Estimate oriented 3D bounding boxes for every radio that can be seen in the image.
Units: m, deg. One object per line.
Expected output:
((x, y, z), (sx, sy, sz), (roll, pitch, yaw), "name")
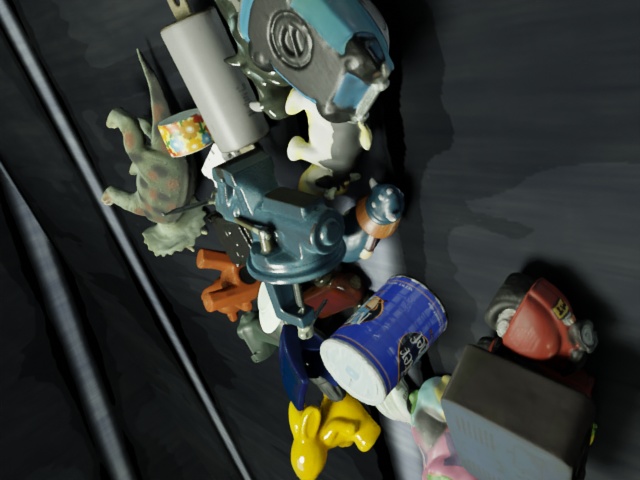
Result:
((0.215, 0.215, 0.581), (0.131, 0.073, 0.229), (19, 152, 35), "radio")

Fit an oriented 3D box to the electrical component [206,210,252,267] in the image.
((-0.118, -0.007, 0.901), (0.134, 0.058, 0.114), (0, 125, 53), "electrical component")

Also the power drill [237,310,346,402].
((-0.064, 0.207, 1.036), (0.207, 0.086, 0.231), (-1, 120, 57), "power drill")

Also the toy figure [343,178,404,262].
((0.060, -0.024, 0.655), (0.064, 0.058, 0.154), (43, 144, 1), "toy figure")

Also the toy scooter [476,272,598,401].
((0.235, 0.119, 0.563), (0.135, 0.075, 0.183), (32, 147, 26), "toy scooter")

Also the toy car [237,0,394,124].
((0.010, -0.192, 0.496), (0.162, 0.103, 0.109), (42, 146, 6), "toy car")

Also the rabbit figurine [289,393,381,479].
((0.009, 0.371, 1.026), (0.122, 0.173, 0.162), (-1, 126, 57), "rabbit figurine")

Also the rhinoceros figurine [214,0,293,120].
((-0.072, -0.226, 0.594), (0.112, 0.073, 0.190), (1, 124, 50), "rhinoceros figurine")

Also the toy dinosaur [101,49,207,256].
((-0.273, -0.112, 0.943), (0.192, 0.131, 0.404), (33, 142, 6), "toy dinosaur")

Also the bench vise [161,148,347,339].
((-0.055, 0.016, 0.665), (0.224, 0.129, 0.240), (10, 125, 34), "bench vise")

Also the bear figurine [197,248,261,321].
((-0.189, 0.092, 1.038), (0.196, 0.132, 0.120), (-33, 65, 55), "bear figurine")

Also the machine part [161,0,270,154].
((-0.132, -0.202, 0.693), (0.079, 0.079, 0.243), (5, 126, 50), "machine part")

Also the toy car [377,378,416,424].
((0.096, 0.218, 0.862), (0.201, 0.056, 0.073), (56, 148, -8), "toy car")

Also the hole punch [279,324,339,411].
((-0.030, 0.198, 0.870), (0.116, 0.092, 0.142), (39, 147, 26), "hole punch")

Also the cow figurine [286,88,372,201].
((0.017, -0.103, 0.620), (0.098, 0.068, 0.167), (28, 144, 23), "cow figurine")

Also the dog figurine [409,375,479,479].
((0.164, 0.316, 0.724), (0.192, 0.219, 0.108), (40, 144, 15), "dog figurine")

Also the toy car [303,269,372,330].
((0.008, 0.090, 0.844), (0.089, 0.053, 0.202), (34, 152, -11), "toy car")
